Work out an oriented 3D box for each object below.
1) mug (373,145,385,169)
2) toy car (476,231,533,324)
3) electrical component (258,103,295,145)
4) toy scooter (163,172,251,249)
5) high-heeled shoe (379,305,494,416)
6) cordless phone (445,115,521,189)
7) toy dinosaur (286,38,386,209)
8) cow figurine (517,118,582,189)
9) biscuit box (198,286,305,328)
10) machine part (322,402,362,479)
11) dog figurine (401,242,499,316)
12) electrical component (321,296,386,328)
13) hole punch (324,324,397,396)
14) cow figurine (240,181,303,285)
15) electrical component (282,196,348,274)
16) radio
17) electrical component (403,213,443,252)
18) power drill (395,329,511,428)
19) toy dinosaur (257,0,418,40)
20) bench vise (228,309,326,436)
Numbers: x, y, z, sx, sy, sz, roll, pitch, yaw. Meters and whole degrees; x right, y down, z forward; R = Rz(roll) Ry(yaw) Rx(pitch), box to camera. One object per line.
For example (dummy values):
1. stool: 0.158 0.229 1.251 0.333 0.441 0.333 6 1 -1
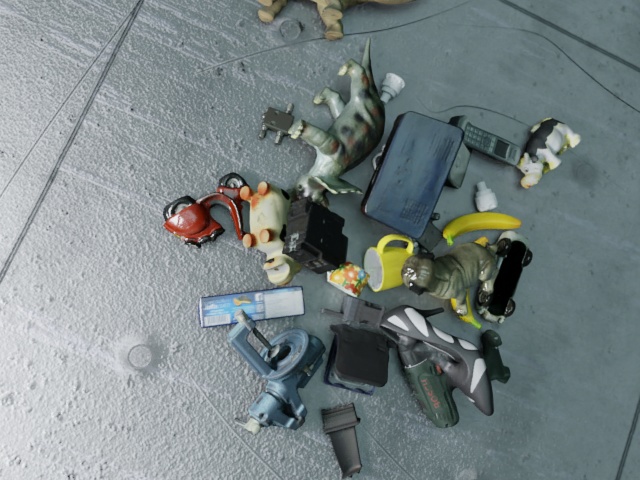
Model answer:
1. mug: 0.170 -0.154 1.119 0.110 0.081 0.107 -20 95 -12
2. toy car: 0.391 0.079 1.145 0.073 0.056 0.201 24 82 -13
3. electrical component: -0.089 -0.246 1.113 0.063 0.021 0.094 21 82 -6
4. toy scooter: -0.204 -0.039 1.048 0.184 0.075 0.135 -29 90 -16
5. high-heeled shoe: 0.218 0.228 1.011 0.145 0.086 0.249 -15 63 -21
6. cordless phone: 0.335 -0.169 1.148 0.184 0.089 0.146 19 81 -12
7. toy dinosaur: 0.061 -0.223 1.094 0.192 0.131 0.405 41 75 -16
8. cow figurine: 0.484 -0.194 1.180 0.098 0.068 0.167 45 76 3
9. biscuit box: -0.133 0.129 1.047 0.203 0.063 0.059 -6 86 -10
10. machine part: 0.050 0.397 1.064 0.084 0.039 0.138 -9 84 -16
11. dog figurine: 0.254 0.048 1.035 0.190 0.121 0.172 34 89 -50
12. electrical component: 0.064 0.138 1.075 0.119 0.075 0.047 17 83 -5
13. hole punch: 0.073 0.241 1.069 0.142 0.092 0.116 16 52 -5
14. cow figurine: -0.084 -0.008 1.045 0.127 0.086 0.195 10 69 -51
15. electrical component: -0.002 -0.003 1.027 0.134 0.058 0.115 30 57 -38
16. radio: 0.176 -0.129 1.052 0.131 0.073 0.229 21 94 -6
17. electrical component: 0.217 -0.013 1.129 0.102 0.045 0.078 -43 91 -11
18. power drill: 0.271 0.249 1.096 0.207 0.086 0.232 -16 87 -15
19. toy dinosaur: 0.023 -0.534 1.122 0.471 0.105 0.198 9 79 -13
20. bench vise: -0.098 0.233 0.999 0.223 0.129 0.240 -44 117 -18
